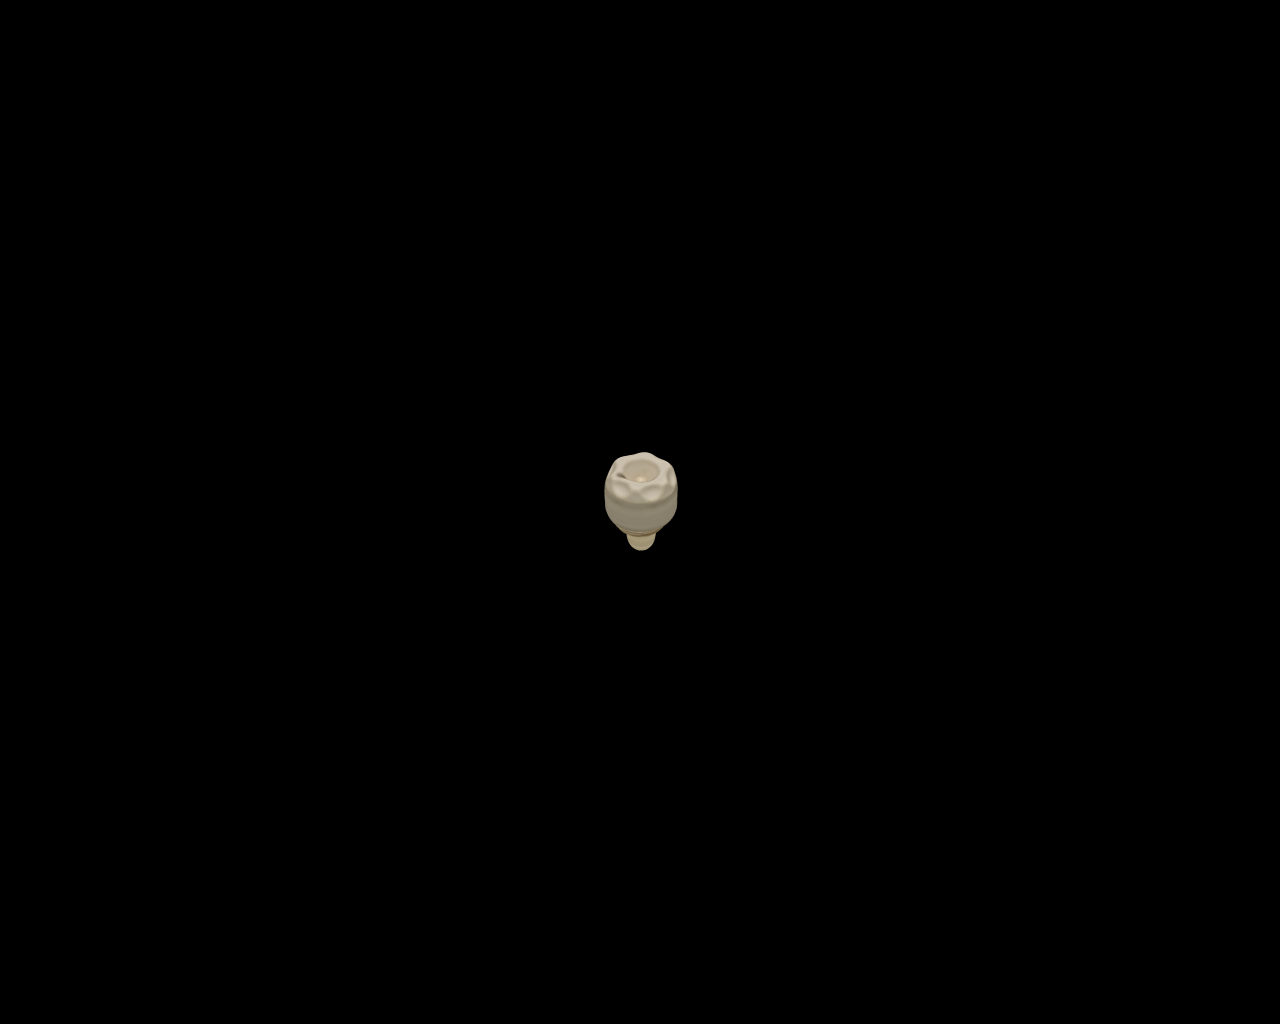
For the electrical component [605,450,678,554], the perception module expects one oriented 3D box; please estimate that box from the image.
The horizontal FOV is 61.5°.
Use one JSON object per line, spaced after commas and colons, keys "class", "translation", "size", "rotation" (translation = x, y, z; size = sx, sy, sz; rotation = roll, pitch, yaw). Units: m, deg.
{"class": "electrical component", "translation": [0.001, -0.003, 0.650], "size": [0.043, 0.062, 0.043], "rotation": [0, 41, 0]}
